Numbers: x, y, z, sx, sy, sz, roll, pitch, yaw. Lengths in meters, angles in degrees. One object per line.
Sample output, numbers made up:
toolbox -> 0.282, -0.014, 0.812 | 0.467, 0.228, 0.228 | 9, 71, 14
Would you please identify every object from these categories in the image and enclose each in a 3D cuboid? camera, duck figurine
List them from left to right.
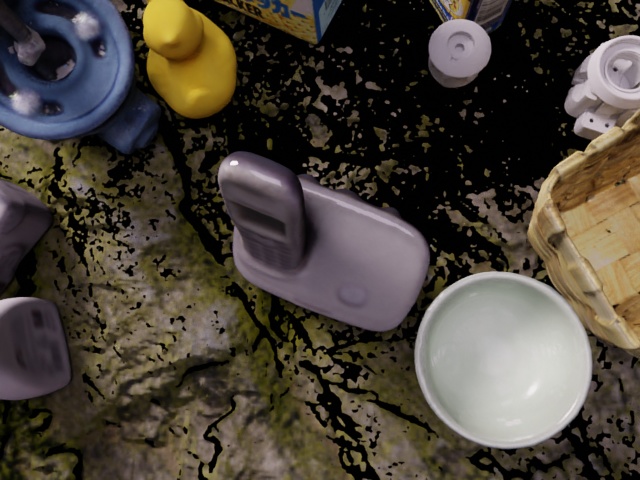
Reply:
camera -> -0.319, -0.008, 0.448 | 0.136, 0.101, 0.143 | 37, 85, 8
duck figurine -> -0.113, -0.157, 0.467 | 0.077, 0.086, 0.104 | -19, 81, 0

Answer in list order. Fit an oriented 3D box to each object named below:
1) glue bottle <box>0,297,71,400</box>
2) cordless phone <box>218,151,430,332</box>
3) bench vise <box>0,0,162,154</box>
glue bottle -> -0.233, 0.076, 0.395 | 0.037, 0.173, 0.078 | -15, 81, 1
cordless phone -> 0.004, 0.001, 0.387 | 0.147, 0.185, 0.094 | 18, 83, 6
bench vise -> -0.234, -0.148, 0.404 | 0.207, 0.220, 0.121 | 17, 83, 6
